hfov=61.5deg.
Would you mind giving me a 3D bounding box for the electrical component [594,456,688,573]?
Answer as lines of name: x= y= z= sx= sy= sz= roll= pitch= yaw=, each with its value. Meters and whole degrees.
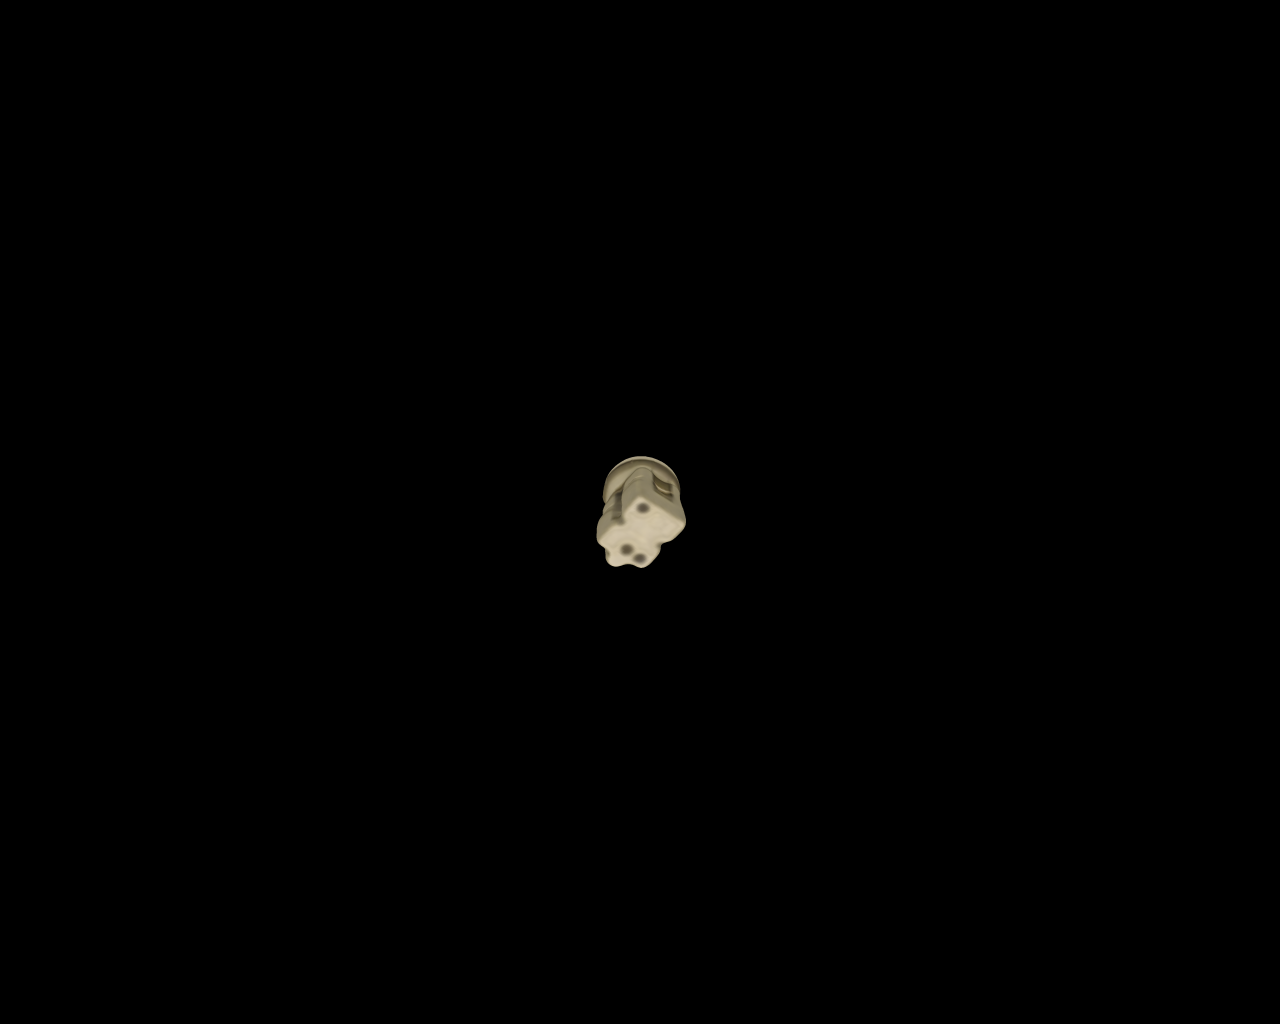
electrical component: x=0.001 y=-0.003 z=0.650 sx=0.048 sy=0.066 sz=0.055 roll=33 pitch=28 yaw=-20
